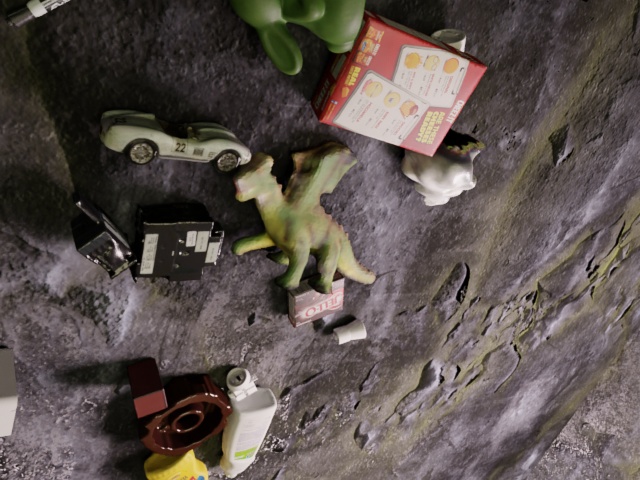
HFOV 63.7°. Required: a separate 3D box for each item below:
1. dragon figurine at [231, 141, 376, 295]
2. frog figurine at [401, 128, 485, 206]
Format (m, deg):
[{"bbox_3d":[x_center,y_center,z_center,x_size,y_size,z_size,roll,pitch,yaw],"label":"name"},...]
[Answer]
[{"bbox_3d":[0.003,-0.044,0.873,0.409,0.124,0.240,10,108,-47],"label":"dragon figurine"},{"bbox_3d":[0.211,-0.120,0.936,0.137,0.126,0.156,15,128,-3],"label":"frog figurine"}]
